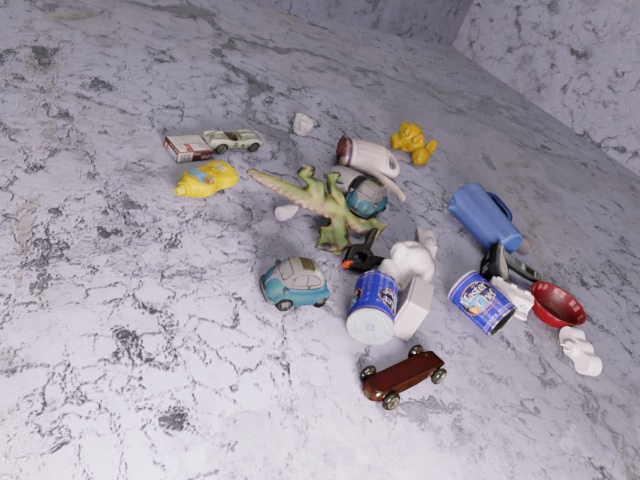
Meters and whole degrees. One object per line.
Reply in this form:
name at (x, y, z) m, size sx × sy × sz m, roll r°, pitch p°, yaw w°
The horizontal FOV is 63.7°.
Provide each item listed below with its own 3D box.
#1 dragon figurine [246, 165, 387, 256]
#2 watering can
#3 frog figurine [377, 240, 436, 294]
dragon figurine at (0.004, -0.069, 1.381) m, size 0.410 × 0.248 × 0.120 m, roll 6°, pitch -43°, yaw -32°
watering can at (0.167, -0.250, 1.719) m, size 0.224 × 0.102 × 0.356 m, roll 11°, pitch 35°, yaw -13°
frog figurine at (0.209, 0.070, 1.298) m, size 0.160 × 0.138 × 0.121 m, roll -2°, pitch -11°, yaw -40°
